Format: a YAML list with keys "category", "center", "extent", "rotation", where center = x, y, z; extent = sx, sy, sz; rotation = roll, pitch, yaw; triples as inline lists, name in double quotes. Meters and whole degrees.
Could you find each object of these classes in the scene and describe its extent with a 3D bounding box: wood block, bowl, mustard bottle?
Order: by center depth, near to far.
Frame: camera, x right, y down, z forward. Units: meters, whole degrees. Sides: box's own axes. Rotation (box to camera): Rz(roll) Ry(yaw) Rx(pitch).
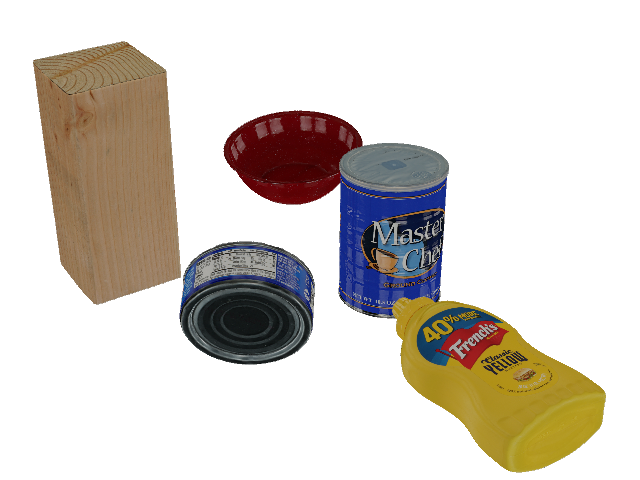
- category: "mustard bottle"
  center: [0.118, 0.096, 0.820]
  extent: [0.096, 0.058, 0.192]
  rotation: [-21, 36, -26]
- category: "wood block"
  center: [-0.189, -0.060, 0.958]
  extent: [0.090, 0.206, 0.090]
  rotation: [-18, 35, -27]
- category: "bowl"
  center: [-0.031, -0.090, 1.251]
  extent: [0.162, 0.055, 0.162]
  rotation: [-2, 36, 1]

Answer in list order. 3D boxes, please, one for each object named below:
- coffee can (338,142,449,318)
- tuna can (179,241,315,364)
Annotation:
- category: "coffee can"
  center: [0.069, -0.011, 1.031]
  extent: [0.103, 0.140, 0.103]
  rotation: [0, 27, 0]
- category: "tuna can"
  center: [-0.046, 0.042, 0.679]
  extent: [0.086, 0.033, 0.086]
  rotation: [1, -43, 1]
